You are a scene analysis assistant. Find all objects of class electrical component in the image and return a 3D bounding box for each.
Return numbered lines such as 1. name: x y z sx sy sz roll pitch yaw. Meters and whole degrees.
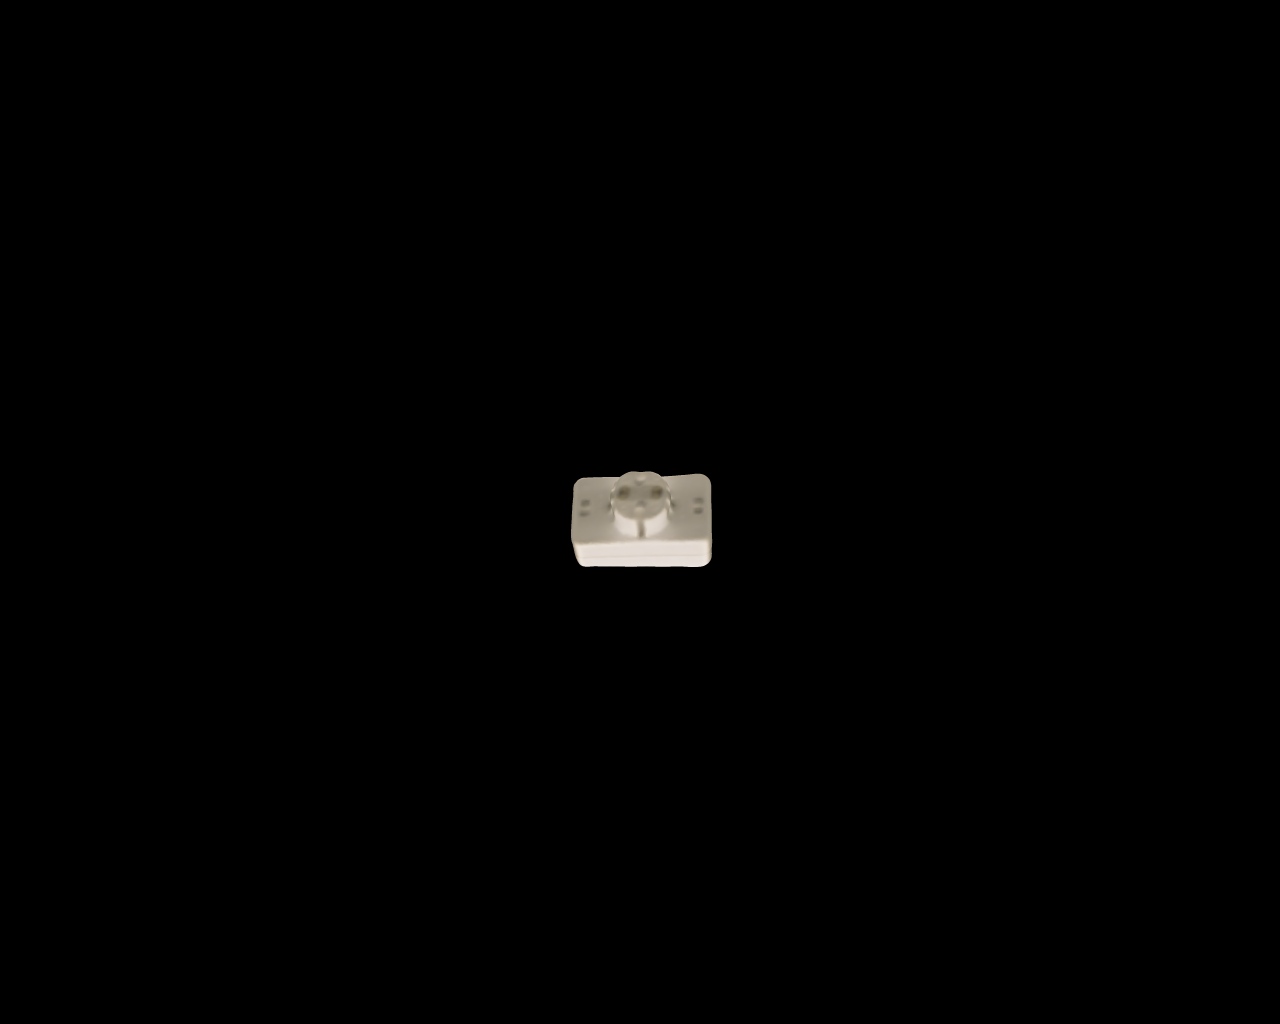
1. electrical component: 0.001 -0.003 0.650 0.083 0.047 0.075 -1 -28 2
